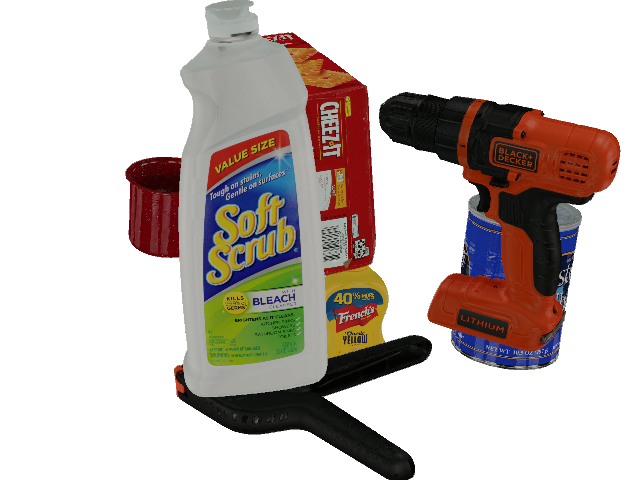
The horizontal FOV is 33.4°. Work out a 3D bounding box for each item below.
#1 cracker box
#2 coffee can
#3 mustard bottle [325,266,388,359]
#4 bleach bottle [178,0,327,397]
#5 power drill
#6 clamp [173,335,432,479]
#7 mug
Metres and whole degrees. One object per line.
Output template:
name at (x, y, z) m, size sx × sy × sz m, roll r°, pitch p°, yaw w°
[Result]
cracker box at (-0.017, -0.085, 0.967) m, size 0.072 × 0.164 × 0.214 m, roll -10°, pitch 25°, yaw -14°
coffee can at (0.181, 0.035, 0.995) m, size 0.103 × 0.140 × 0.103 m, roll 4°, pitch 19°, yaw -2°
mustard bottle at (0.044, 0.093, 1.445) m, size 0.096 × 0.192 × 0.058 m, roll -2°, pitch 20°, yaw -6°
bleach bottle at (-0.052, -0.025, 0.685) m, size 0.102 × 0.251 × 0.068 m, roll -6°, pitch 23°, yaw -2°
power drill at (0.126, -0.017, 0.821) m, size 0.185 × 0.188 × 0.057 m, roll 17°, pitch 34°, yaw 26°
clamp at (-0.011, 0.117, 0.857) m, size 0.210 × 0.036 × 0.164 m, roll 7°, pitch 30°, yaw 15°
mug at (-0.167, -0.040, 1.154) m, size 0.093 × 0.081 × 0.117 m, roll -3°, pitch 30°, yaw -20°
